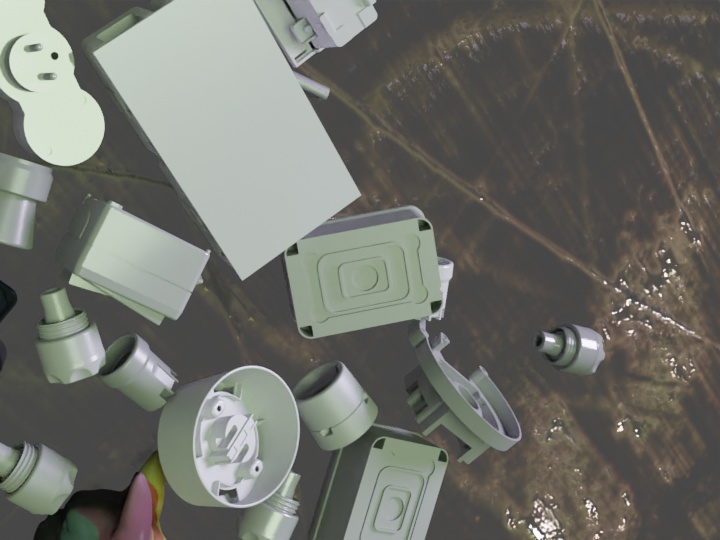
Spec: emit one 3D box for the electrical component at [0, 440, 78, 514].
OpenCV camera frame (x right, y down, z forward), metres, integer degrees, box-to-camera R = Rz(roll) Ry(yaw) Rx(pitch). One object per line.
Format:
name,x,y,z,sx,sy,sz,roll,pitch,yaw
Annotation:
electrical component,-0.229,0.137,0.732,0.062,0.043,0.043,38,80,-27

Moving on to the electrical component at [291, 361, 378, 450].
electrical component,-0.022,0.104,0.835,0.055,0.055,0.047,-40,111,-18

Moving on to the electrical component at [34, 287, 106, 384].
electrical component,-0.201,0.043,0.731,0.043,0.043,0.062,-20,106,-25

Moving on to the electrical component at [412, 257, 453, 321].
electrical component,0.053,0.014,0.870,0.040,0.040,0.046,-1,105,-29

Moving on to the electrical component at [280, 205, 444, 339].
electrical component,0.000,0.000,0.808,0.113,0.057,0.078,-11,104,-5

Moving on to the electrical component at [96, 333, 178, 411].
electrical component,-0.157,0.074,0.764,0.040,0.040,0.046,-51,123,-12

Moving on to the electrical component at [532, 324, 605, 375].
electrical component,0.181,0.068,0.947,0.062,0.043,0.043,14,91,-29

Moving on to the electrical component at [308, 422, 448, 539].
electrical component,0.013,0.183,0.865,0.078,0.057,0.113,17,90,-30

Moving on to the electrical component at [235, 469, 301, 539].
electrical component,-0.067,0.183,0.829,0.043,0.043,0.062,29,82,-30

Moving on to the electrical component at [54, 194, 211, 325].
electrical component,-0.153,-0.003,0.739,0.096,0.062,0.061,28,84,-30

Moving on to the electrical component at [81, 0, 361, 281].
electrical component,-0.094,-0.102,0.742,0.105,0.060,0.186,-36,119,-11

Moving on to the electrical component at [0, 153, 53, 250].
electrical component,-0.228,-0.045,0.700,0.045,0.045,0.055,17,89,-30

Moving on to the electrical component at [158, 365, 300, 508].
electrical component,-0.095,0.121,0.775,0.099,0.064,0.099,28,57,-53

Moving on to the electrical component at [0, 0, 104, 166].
electrical component,-0.207,-0.131,0.681,0.052,0.074,0.138,-30,112,-21

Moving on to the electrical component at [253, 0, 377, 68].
electrical component,-0.043,-0.217,0.763,0.079,0.063,0.121,-41,115,-17
